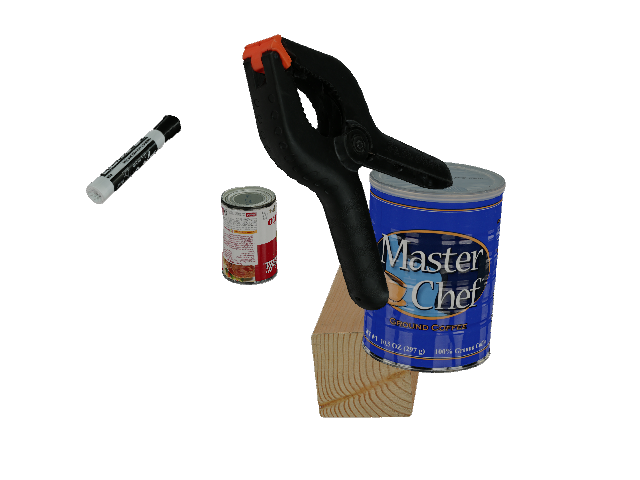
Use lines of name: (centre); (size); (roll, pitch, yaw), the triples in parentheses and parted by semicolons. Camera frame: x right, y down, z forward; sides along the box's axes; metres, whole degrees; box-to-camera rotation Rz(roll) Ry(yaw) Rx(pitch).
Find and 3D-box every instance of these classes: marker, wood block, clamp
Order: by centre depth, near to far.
clamp: (0.010, -0.043, 0.634); (0.039, 0.120, 0.171); (-18, -48, 43)
marker: (-0.159, -0.073, 0.925); (0.020, 0.020, 0.121); (0, 36, 36)
wood block: (0.055, 0.091, 1.081); (0.091, 0.090, 0.206); (-2, 19, 10)

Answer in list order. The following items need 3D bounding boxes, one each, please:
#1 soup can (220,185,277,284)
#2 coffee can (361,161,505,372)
soup can: (-0.086, -0.007, 1.285); (0.068, 0.102, 0.068); (0, 25, 0)
coffee can: (0.086, 0.018, 0.827); (0.103, 0.140, 0.103); (2, 17, -1)
